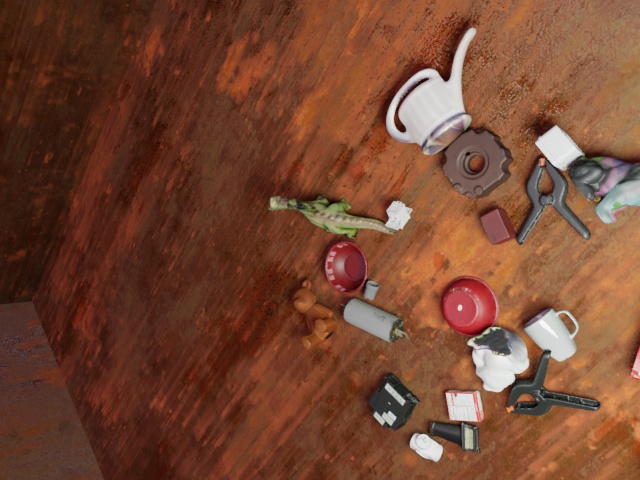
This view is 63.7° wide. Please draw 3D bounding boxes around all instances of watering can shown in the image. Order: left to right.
[{"bbox_3d":[0.322,-0.374,1.371,0.342,0.104,0.228,-42,64,31],"label":"watering can"}]

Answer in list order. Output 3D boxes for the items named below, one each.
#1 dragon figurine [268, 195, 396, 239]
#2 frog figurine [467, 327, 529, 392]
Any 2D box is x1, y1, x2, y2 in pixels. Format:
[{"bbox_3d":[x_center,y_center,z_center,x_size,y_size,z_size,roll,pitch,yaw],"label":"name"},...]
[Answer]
[{"bbox_3d":[0.005,-0.078,1.544,0.412,0.242,0.122,13,94,41],"label":"dragon figurine"},{"bbox_3d":[0.446,0.300,1.271,0.137,0.125,0.157,-5,123,34],"label":"frog figurine"}]
